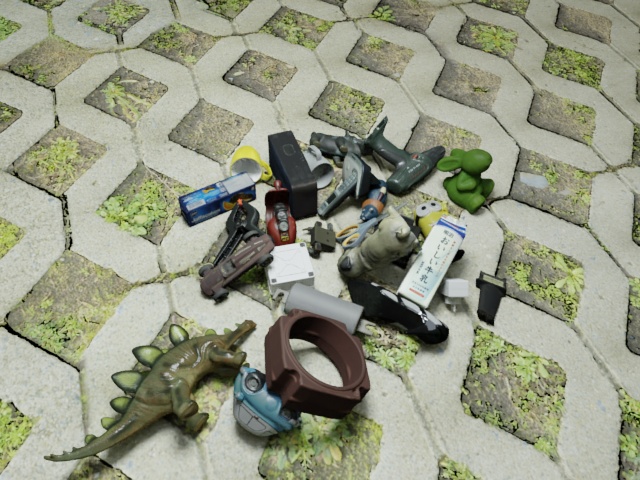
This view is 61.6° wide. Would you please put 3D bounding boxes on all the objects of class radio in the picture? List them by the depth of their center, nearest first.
[{"bbox_3d":[-0.075,-0.179,1.441,0.073,0.131,0.230,-16,54,-14],"label":"radio"}]

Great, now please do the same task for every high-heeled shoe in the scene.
[{"bbox_3d":[0.182,0.156,1.244,0.145,0.086,0.249,2,28,-41],"label":"high-heeled shoe"}]

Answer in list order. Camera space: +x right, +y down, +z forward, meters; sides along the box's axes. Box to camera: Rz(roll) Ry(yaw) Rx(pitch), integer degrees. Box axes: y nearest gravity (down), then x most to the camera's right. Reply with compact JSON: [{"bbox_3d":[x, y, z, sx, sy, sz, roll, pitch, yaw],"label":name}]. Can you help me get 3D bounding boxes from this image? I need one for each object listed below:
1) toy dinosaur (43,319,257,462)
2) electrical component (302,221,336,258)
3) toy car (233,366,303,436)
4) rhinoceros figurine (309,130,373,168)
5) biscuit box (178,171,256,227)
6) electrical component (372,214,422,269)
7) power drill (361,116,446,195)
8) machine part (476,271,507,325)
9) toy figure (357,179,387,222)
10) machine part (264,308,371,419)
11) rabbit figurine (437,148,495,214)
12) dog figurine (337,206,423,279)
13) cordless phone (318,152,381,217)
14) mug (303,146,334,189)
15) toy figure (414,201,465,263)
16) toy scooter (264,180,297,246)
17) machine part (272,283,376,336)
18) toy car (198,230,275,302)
[{"bbox_3d":[-0.302,0.292,1.075,0.199,0.104,0.471,27,45,26],"label":"toy dinosaur"},{"bbox_3d":[-0.002,-0.003,1.365,0.078,0.045,0.102,15,49,-27],"label":"electrical component"},{"bbox_3d":[-0.116,0.330,1.063,0.162,0.109,0.103,40,82,12],"label":"toy car"},{"bbox_3d":[0.061,-0.270,1.568,0.190,0.073,0.112,7,41,4],"label":"rhinoceros figurine"},{"bbox_3d":[-0.269,-0.109,1.416,0.203,0.062,0.059,-25,58,-21],"label":"biscuit box"},{"bbox_3d":[0.191,-0.007,1.371,0.115,0.058,0.134,21,53,10],"label":"electrical component"},{"bbox_3d":[0.231,-0.251,1.527,0.207,0.086,0.232,46,64,-8],"label":"power drill"},{"bbox_3d":[0.406,0.136,1.286,0.084,0.039,0.139,21,51,2],"label":"machine part"},{"bbox_3d":[0.145,-0.100,1.436,0.058,0.064,0.154,19,50,2],"label":"toy figure"},{"bbox_3d":[-0.006,0.243,1.077,0.201,0.087,0.201,19,34,-22],"label":"machine part"},{"bbox_3d":[0.408,-0.187,1.456,0.159,0.170,0.121,38,58,23],"label":"rabbit figurine"},{"bbox_3d":[0.125,0.027,1.239,0.190,0.172,0.121,-35,74,2],"label":"dog figurine"},{"bbox_3d":[0.060,-0.141,1.455,0.184,0.088,0.147,-42,29,6],"label":"cordless phone"},{"bbox_3d":[-0.022,-0.212,1.494,0.081,0.109,0.107,-25,44,-18],"label":"mug"},{"bbox_3d":[0.299,-0.019,1.375,0.082,0.089,0.180,-11,61,-28],"label":"toy figure"},{"bbox_3d":[-0.101,-0.070,1.351,0.075,0.135,0.184,-6,54,-11],"label":"toy scooter"},{"bbox_3d":[0.010,0.158,1.214,0.243,0.079,0.079,19,53,12],"label":"machine part"},{"bbox_3d":[-0.196,0.058,1.245,0.202,0.053,0.089,-37,66,8],"label":"toy car"}]
